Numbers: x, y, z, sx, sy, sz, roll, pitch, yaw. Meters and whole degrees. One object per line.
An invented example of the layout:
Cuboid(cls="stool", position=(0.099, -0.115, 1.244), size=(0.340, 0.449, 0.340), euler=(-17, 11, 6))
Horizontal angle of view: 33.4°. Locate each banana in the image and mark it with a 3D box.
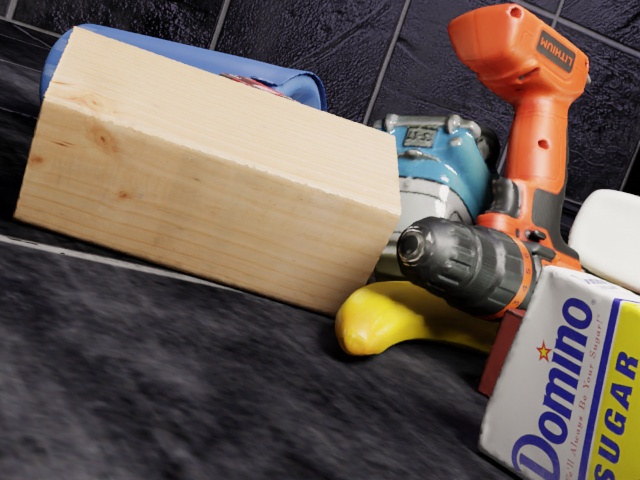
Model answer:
Cuboid(cls="banana", position=(0.063, 0.049, 0.638), size=(0.197, 0.037, 0.070), euler=(10, 13, -47))

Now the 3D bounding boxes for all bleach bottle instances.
Cuboid(cls="bleach bottle", position=(0.272, 0.020, 0.913), size=(0.103, 0.068, 0.250), euler=(24, -1, 20))

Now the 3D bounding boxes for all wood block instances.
Cuboid(cls="wood block", position=(-0.064, -0.038, 0.637), size=(0.206, 0.090, 0.091), euler=(17, 36, -12))

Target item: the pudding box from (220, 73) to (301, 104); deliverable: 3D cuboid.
Cuboid(cls="pudding box", position=(-0.062, -0.063, 0.800), size=(0.039, 0.113, 0.090), euler=(12, 11, -27))

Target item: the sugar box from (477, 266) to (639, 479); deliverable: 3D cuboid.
Cuboid(cls="sugar box", position=(0.149, 0.084, 0.428), size=(0.048, 0.093, 0.176), euler=(11, 12, -45))

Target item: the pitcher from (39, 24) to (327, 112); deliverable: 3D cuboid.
Cuboid(cls="pitcher", position=(-0.123, -0.108, 0.960), size=(0.243, 0.149, 0.144), euler=(20, 23, 22))

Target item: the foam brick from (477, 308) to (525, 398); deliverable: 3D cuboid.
Cuboid(cls="foam brick", position=(0.136, 0.074, 0.599), size=(0.078, 0.051, 0.053), euler=(9, 15, -45))

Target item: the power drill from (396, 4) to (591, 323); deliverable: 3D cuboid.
Cuboid(cls="power drill", position=(0.111, -0.042, 0.646), size=(0.057, 0.187, 0.184), euler=(-6, -17, 39))
